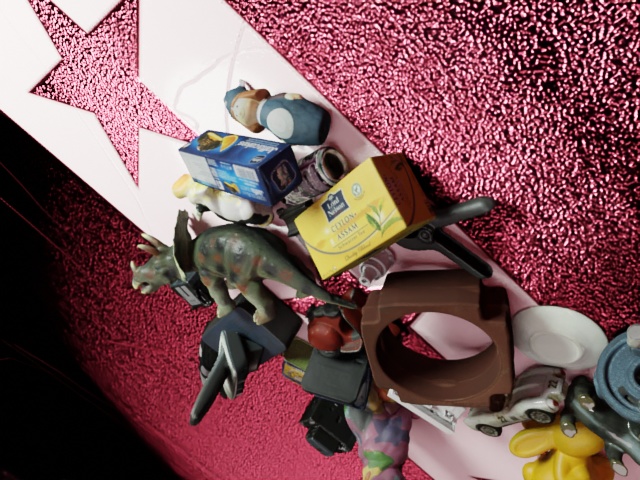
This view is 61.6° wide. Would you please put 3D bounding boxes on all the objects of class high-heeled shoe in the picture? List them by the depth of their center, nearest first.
[{"bbox_3d":[-0.258,0.267,1.280,0.145,0.086,0.248,37,135,52],"label":"high-heeled shoe"}]

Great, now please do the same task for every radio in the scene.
[{"bbox_3d":[-0.140,0.181,1.080,0.131,0.073,0.229,40,143,-8],"label":"radio"}]

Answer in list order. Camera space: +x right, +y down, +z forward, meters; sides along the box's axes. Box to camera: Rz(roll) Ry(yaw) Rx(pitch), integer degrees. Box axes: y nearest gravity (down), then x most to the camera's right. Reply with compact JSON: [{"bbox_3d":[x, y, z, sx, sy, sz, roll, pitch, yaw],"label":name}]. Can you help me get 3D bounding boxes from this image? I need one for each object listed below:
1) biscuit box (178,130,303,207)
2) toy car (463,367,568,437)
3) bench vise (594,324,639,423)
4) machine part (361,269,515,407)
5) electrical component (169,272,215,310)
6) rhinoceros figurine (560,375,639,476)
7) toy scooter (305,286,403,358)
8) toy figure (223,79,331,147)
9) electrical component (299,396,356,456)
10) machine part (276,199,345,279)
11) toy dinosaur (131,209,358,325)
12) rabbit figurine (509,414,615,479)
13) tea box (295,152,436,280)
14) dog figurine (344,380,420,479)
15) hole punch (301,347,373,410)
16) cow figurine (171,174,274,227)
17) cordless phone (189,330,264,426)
[{"bbox_3d":[-0.112,-0.102,0.731,0.203,0.063,0.059,20,141,44],"label":"biscuit box"},{"bbox_3d":[0.299,0.249,0.827,0.056,0.073,0.201,37,143,-2],"label":"toy car"},{"bbox_3d":[0.412,0.158,0.603,0.224,0.129,0.240,15,159,50],"label":"bench vise"},{"bbox_3d":[0.170,0.140,0.769,0.202,0.087,0.200,-4,123,20],"label":"machine part"},{"bbox_3d":[-0.265,0.084,1.088,0.075,0.048,0.119,-11,125,41],"label":"electrical component"},{"bbox_3d":[0.424,0.263,0.731,0.191,0.112,0.073,30,114,26],"label":"rhinoceros figurine"},{"bbox_3d":[0.041,0.135,0.899,0.184,0.075,0.135,-7,126,36],"label":"toy scooter"},{"bbox_3d":[-0.062,-0.162,0.683,0.155,0.064,0.058,19,-176,18],"label":"toy figure"},{"bbox_3d":[0.027,0.371,1.104,0.115,0.134,0.058,38,142,-6],"label":"electrical component"},{"bbox_3d":[-0.002,-0.002,0.817,0.084,0.039,0.138,-23,114,39],"label":"machine part"},{"bbox_3d":[-0.135,0.033,0.892,0.405,0.131,0.192,-5,128,33],"label":"toy dinosaur"},{"bbox_3d":[0.389,0.327,0.840,0.163,0.122,0.173,21,126,31],"label":"rabbit figurine"},{"bbox_3d":[0.052,-0.027,0.691,0.169,0.068,0.098,-39,75,46],"label":"tea box"},{"bbox_3d":[0.098,0.392,1.009,0.191,0.219,0.108,35,138,-1],"label":"dog figurine"},{"bbox_3d":[0.040,0.244,0.985,0.142,0.116,0.092,10,153,26],"label":"hole punch"},{"bbox_3d":[-0.151,-0.064,0.841,0.168,0.068,0.098,5,139,33],"label":"cow figurine"},{"bbox_3d":[-0.187,0.274,1.004,0.089,0.184,0.146,25,142,5],"label":"cordless phone"}]
